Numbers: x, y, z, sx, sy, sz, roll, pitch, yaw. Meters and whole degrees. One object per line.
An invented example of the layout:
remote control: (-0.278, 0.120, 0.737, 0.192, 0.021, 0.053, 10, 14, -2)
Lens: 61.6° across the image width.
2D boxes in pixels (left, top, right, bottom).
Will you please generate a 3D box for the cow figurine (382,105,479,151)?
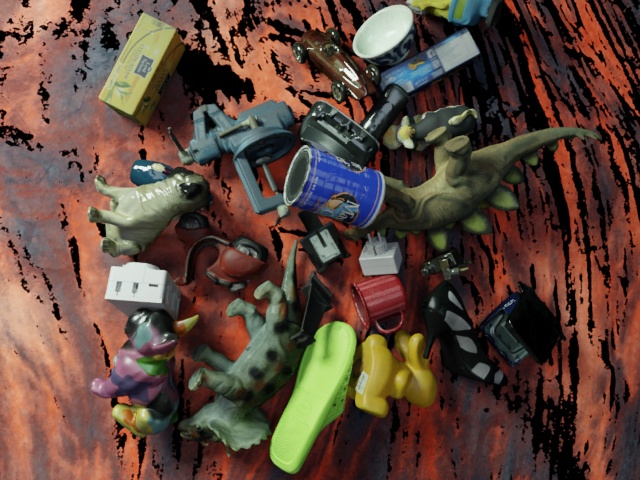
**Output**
cow figurine: (0.202, -0.203, 0.991, 0.167, 0.098, 0.068, -16, 97, -4)

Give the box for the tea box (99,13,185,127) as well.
tea box: (-0.313, -0.298, 0.957, 0.068, 0.098, 0.169, 25, 89, -3)

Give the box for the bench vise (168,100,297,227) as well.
bench vise: (-0.129, -0.139, 0.951, 0.224, 0.129, 0.240, -21, 78, -14)

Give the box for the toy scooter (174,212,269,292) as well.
toy scooter: (-0.192, 0.039, 0.973, 0.184, 0.075, 0.135, 26, 87, 0)

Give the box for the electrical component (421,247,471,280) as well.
electrical component: (0.235, 0.047, 0.994, 0.078, 0.102, 0.045, -28, 88, 21)

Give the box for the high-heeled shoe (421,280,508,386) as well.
high-heeled shoe: (0.276, 0.177, 0.990, 0.248, 0.086, 0.145, 26, 78, -30)

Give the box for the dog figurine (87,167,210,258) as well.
dog figurine: (-0.279, -0.040, 0.935, 0.191, 0.172, 0.121, -4, 62, -4)

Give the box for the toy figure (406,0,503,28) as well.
toy figure: (0.245, -0.445, 0.986, 0.180, 0.082, 0.089, 23, 98, 19)

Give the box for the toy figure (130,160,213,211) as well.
toy figure: (-0.264, -0.103, 0.974, 0.154, 0.064, 0.058, 18, 79, -3)

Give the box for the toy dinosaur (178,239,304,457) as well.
toy dinosaur: (-0.102, 0.208, 0.961, 0.192, 0.131, 0.405, 45, 77, -23)

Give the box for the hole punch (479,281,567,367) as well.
hole punch: (0.379, 0.166, 1.014, 0.142, 0.092, 0.116, 49, 57, 1)

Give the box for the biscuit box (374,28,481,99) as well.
biscuit box: (0.195, -0.317, 1.009, 0.203, 0.063, 0.059, -29, 92, -3)

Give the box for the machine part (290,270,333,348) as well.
machine part: (-0.013, 0.127, 0.957, 0.039, 0.139, 0.084, -9, 129, 28)

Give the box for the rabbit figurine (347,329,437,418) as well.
rabbit figurine: (0.142, 0.245, 0.989, 0.173, 0.122, 0.162, 23, 78, -17)

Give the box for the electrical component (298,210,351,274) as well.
electrical component: (-0.002, -0.003, 0.998, 0.075, 0.048, 0.119, -33, 91, -5)

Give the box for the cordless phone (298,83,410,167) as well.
cordless phone: (0.061, -0.221, 0.966, 0.146, 0.089, 0.184, 37, 101, -3)

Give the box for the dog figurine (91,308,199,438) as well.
dog figurine: (-0.271, 0.214, 0.902, 0.219, 0.108, 0.191, -38, 96, 28)

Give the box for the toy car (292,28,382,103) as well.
toy car: (0.029, -0.317, 0.960, 0.089, 0.053, 0.202, -26, 55, -16)

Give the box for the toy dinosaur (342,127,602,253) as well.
toy dinosaur: (0.251, -0.101, 0.953, 0.471, 0.105, 0.198, -29, 121, 18)
